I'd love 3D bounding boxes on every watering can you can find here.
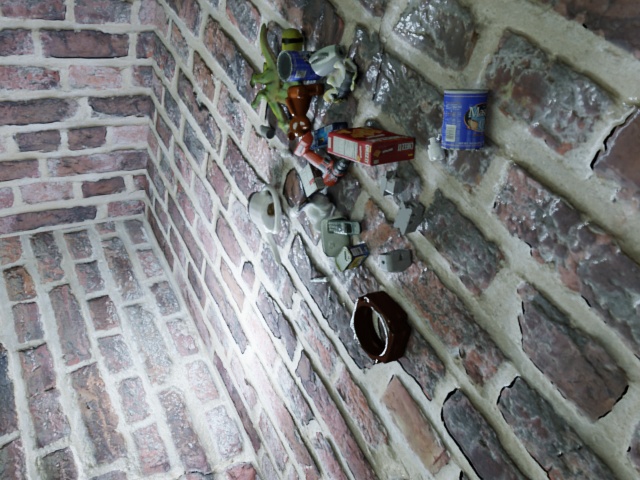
[{"bbox_3d":[-0.229,-0.078,2.229,0.226,0.104,0.343,24,119,54],"label":"watering can"}]

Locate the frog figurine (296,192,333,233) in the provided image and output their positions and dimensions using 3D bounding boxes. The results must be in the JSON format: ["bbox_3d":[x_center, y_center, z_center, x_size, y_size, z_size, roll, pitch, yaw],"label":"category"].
[{"bbox_3d":[0.006,-0.095,1.887,0.159,0.125,0.135,41,137,-8],"label":"frog figurine"}]

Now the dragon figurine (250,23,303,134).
[{"bbox_3d":[-0.153,-0.614,1.988,0.244,0.123,0.403,20,119,35],"label":"dragon figurine"}]
